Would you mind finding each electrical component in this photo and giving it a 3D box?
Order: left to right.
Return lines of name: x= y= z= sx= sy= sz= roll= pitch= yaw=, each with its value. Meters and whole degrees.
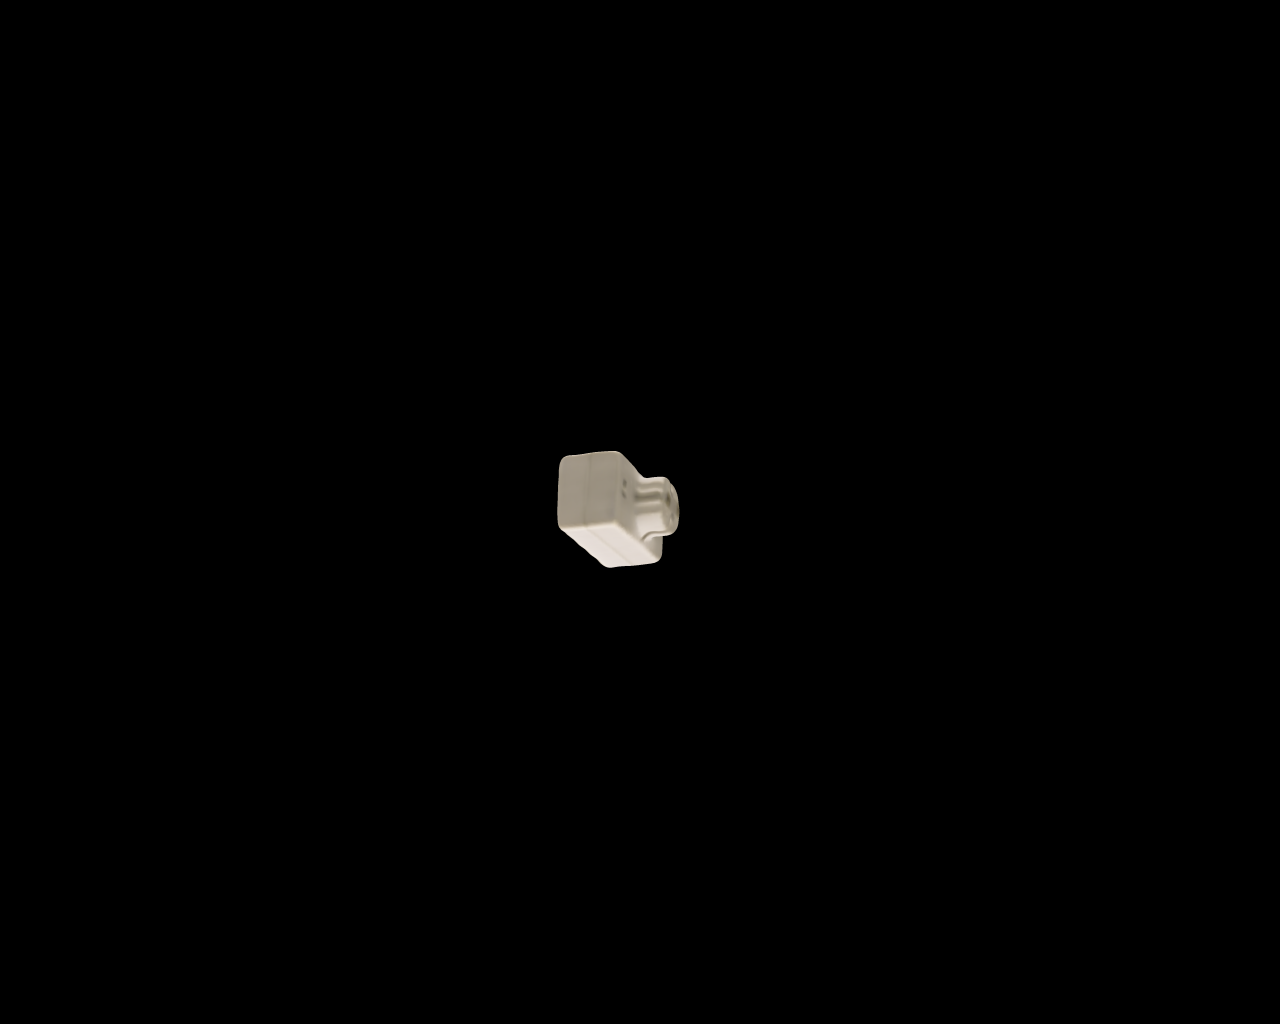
electrical component: x=0.001 y=-0.003 z=0.650 sx=0.076 sy=0.047 sz=0.083 roll=-7 pitch=-21 yaw=18
